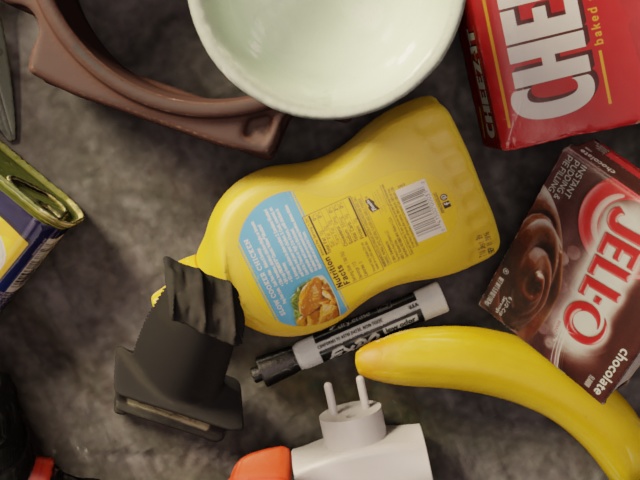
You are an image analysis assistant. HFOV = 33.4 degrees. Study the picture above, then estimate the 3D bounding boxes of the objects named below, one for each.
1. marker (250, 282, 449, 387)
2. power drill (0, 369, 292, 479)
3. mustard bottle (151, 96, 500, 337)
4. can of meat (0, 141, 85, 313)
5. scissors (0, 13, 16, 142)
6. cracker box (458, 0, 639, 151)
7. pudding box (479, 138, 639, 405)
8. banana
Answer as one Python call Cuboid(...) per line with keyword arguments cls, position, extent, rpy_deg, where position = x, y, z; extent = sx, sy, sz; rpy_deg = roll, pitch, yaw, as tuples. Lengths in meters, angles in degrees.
Cuboid(cls="marker", position=(0.016, 0.056, 0.622), extent=(0.121, 0.020, 0.020), rpy_deg=(-23, 97, 2))
Cuboid(cls="power drill", position=(-0.112, 0.137, 0.576), extent=(0.187, 0.057, 0.185), rpy_deg=(9, 136, -3))
Cuboid(cls="mustard bottle", position=(-0.004, 0.001, 0.593), extent=(0.191, 0.058, 0.096), rpy_deg=(-24, 112, 3))
Cuboid(cls="can of meat", position=(-0.198, -0.012, 0.591), extent=(0.102, 0.057, 0.084), rpy_deg=(40, 97, -5))
Cuboid(cls="scissors", position=(-0.204, -0.156, 0.573), extent=(0.096, 0.016, 0.202), rpy_deg=(1, 99, -34))
Cuboid(cls="cracker box", position=(0.179, -0.150, 0.569), extent=(0.213, 0.072, 0.164), rpy_deg=(-13, 97, 2))
Cuboid(cls="pudding box", position=(0.149, 0.016, 0.570), extent=(0.090, 0.039, 0.114), rpy_deg=(41, 128, 26))
Cuboid(cls="banana", position=(0.118, 0.092, 0.614), extent=(0.197, 0.037, 0.069), rpy_deg=(30, 82, -5))
